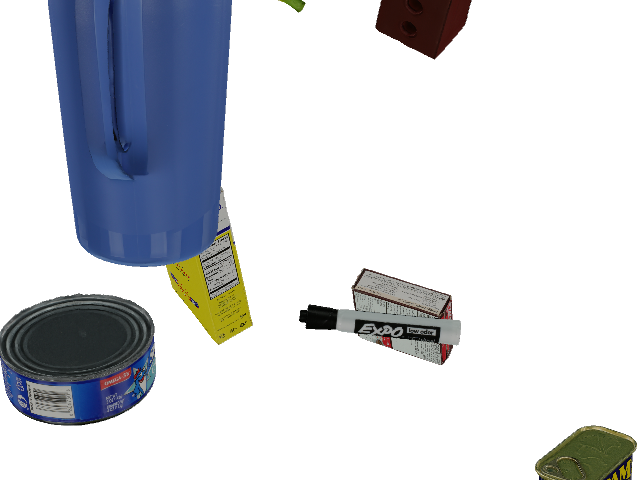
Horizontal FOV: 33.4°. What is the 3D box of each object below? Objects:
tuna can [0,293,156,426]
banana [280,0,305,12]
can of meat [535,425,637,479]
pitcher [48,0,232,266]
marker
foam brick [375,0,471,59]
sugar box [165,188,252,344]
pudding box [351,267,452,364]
[{"bbox_3d":[-0.135,0.066,0.600,0.086,0.034,0.086,0,28,0],"label":"tuna can"},{"bbox_3d":[-0.094,-0.240,1.007,0.197,0.070,0.037,-22,-28,-46],"label":"banana"},{"bbox_3d":[0.235,0.226,0.945,0.058,0.084,0.101,14,26,41],"label":"can of meat"},{"bbox_3d":[-0.130,-0.104,0.762,0.149,0.243,0.145,-17,32,-35],"label":"pitcher"},{"bbox_3d":[0.044,0.063,0.803,0.121,0.020,0.020,6,0,2],"label":"marker"},{"bbox_3d":[0.078,-0.179,0.756,0.053,0.051,0.078,29,-34,14],"label":"foam brick"},{"bbox_3d":[-0.111,0.003,0.938,0.048,0.176,0.093,-31,50,-17],"label":"sugar box"},{"bbox_3d":[0.095,0.087,1.220,0.114,0.090,0.039,16,49,22],"label":"pudding box"}]
